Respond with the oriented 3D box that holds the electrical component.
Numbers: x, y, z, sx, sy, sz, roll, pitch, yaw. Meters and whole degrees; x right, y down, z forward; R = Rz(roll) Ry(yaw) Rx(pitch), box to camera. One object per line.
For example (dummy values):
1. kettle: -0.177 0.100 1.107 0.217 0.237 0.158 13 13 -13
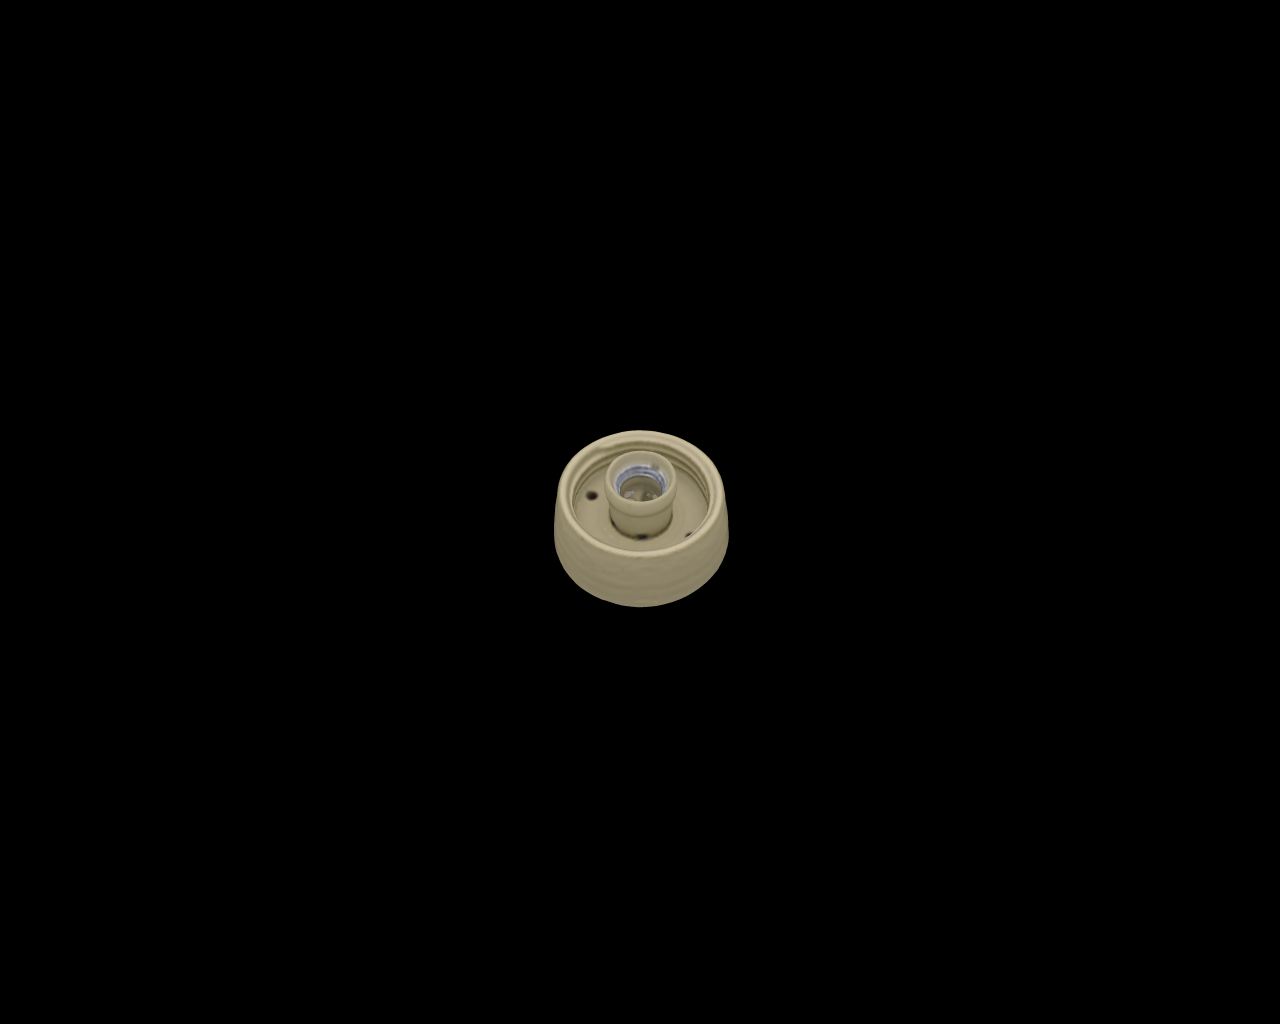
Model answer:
1. electrical component: 0.001 -0.003 0.650 0.108 0.108 0.060 0 -38 0
